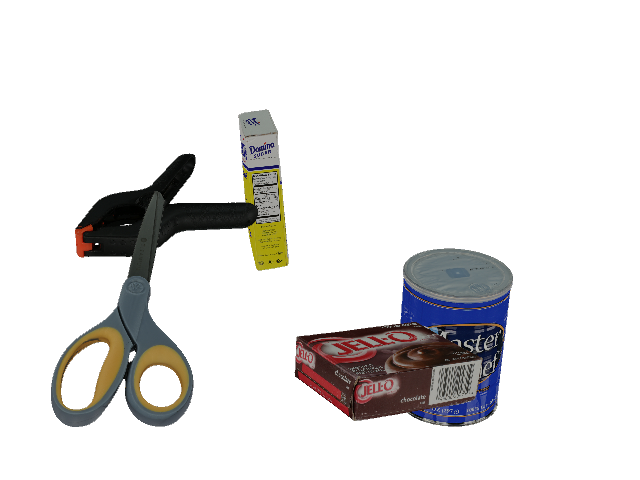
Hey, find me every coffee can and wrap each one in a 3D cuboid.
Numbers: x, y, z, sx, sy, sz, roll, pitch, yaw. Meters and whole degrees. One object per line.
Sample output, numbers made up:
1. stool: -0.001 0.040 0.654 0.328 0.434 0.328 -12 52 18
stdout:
1. coffee can: 0.126 0.092 1.028 0.103 0.140 0.103 2 25 -1

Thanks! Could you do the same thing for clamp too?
1. clamp: -0.159 -0.032 1.015 0.171 0.039 0.120 -15 36 -27

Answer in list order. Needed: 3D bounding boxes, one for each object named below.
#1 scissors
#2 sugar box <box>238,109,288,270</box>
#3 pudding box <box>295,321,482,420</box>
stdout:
1. scissors: -0.108 0.047 0.713 0.096 0.201 0.016 20 -42 6
2. sugar box: -0.071 -0.062 1.306 0.048 0.176 0.093 -9 25 -6
3. pudding box: 0.049 0.095 0.800 0.113 0.039 0.090 -2 16 -30
